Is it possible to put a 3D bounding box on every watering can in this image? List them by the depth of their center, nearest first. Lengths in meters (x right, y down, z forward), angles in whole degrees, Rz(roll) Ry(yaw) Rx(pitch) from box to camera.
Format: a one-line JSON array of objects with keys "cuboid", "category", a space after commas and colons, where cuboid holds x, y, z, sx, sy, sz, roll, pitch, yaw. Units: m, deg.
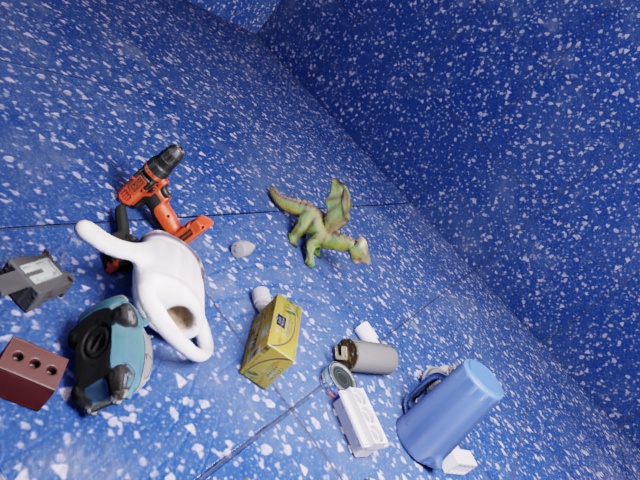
[{"cuboid": [-0.276, 0.057, 0.869, 0.341, 0.104, 0.229, 61, 2, -32], "category": "watering can"}]

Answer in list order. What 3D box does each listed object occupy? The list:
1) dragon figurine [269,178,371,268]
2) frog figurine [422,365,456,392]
[{"cuboid": [0.005, -0.076, 1.512, 0.122, 0.239, 0.416, 0, 50, -55], "category": "dragon figurine"}, {"cuboid": [0.341, 0.406, 1.434, 0.137, 0.124, 0.158, 32, -13, -8], "category": "frog figurine"}]
